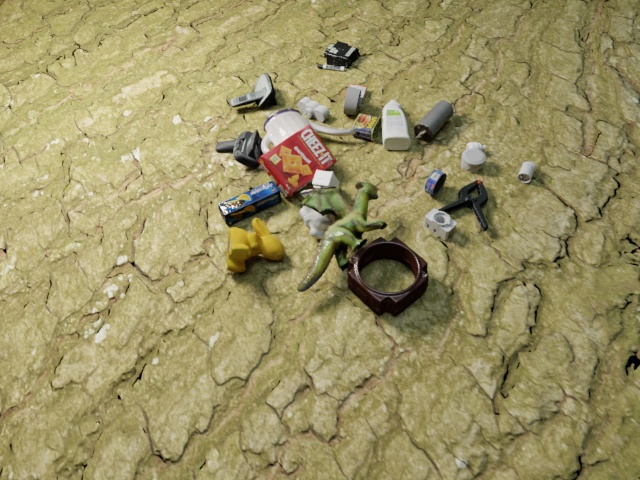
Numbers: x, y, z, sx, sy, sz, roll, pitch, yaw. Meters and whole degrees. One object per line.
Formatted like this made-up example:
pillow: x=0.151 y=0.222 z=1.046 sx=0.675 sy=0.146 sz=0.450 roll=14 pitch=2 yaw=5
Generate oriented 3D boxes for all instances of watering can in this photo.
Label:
watering can: x=-0.062 y=-0.395 z=1.880 sx=0.350 sy=0.101 sz=0.228 roll=-22 pitch=56 yaw=-17

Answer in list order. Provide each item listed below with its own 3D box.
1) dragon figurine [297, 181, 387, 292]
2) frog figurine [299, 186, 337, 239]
dragon figurine: x=0.038 y=-0.045 z=1.540 sx=0.414 sy=0.119 sz=0.245 roll=-33 pitch=71 yaw=-22
frog figurine: x=0.005 y=-0.083 z=1.641 sx=0.137 sy=0.122 sz=0.160 roll=-5 pitch=86 yaw=-12
